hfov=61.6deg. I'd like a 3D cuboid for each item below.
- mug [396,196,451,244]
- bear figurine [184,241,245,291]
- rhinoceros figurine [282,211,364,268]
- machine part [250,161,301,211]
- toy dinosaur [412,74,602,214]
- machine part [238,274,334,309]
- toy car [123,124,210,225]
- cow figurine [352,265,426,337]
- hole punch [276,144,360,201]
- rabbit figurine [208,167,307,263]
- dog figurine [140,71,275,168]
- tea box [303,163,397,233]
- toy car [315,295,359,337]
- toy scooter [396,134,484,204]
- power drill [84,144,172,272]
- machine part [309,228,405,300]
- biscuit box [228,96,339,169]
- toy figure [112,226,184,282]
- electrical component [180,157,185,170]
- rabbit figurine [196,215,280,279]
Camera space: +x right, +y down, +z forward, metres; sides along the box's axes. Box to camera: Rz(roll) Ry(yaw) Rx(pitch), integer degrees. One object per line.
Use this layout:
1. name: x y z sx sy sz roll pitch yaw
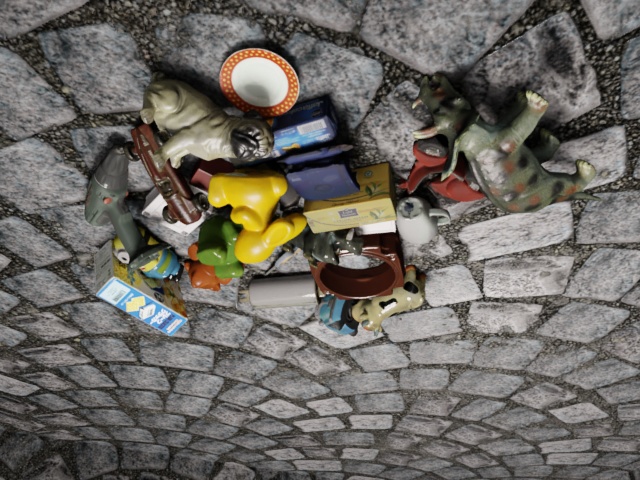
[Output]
1. mug: 0.197 -0.043 1.051 0.110 0.081 0.107 0 164 22
2. bear figurine: -0.257 0.064 1.225 0.120 0.132 0.196 44 127 -6
3. rhinoceros figurine: -0.002 -0.003 1.103 0.191 0.112 0.073 20 163 26
4. machine part: -0.094 -0.111 1.055 0.084 0.039 0.138 -29 130 24
5. toy dinosaur: 0.321 -0.118 0.895 0.192 0.131 0.404 -43 117 15
6. machine part: -0.085 0.127 1.325 0.243 0.079 0.079 -6 141 12
7. toy car: -0.283 -0.114 0.985 0.089 0.053 0.202 -15 116 25
8. cow figurine: 0.164 0.153 1.298 0.195 0.127 0.085 -25 131 28
9. hole punch: 0.006 -0.118 0.952 0.142 0.092 0.116 -7 -177 18
10. rabbit figurine: -0.108 -0.039 0.969 0.163 0.122 0.173 9 105 15
11. dog figurine: -0.177 -0.204 0.877 0.191 0.121 0.172 -11 107 6
12. tea box: 0.059 -0.079 1.033 0.170 0.098 0.068 -11 141 16
13. toy car: 0.042 0.181 1.377 0.103 0.109 0.161 8 160 32
14. toy scooter: 0.221 -0.116 0.992 0.184 0.075 0.135 28 136 -24
15. power drill: -0.382 -0.050 1.053 0.207 0.086 0.232 54 136 -3
16. machine part: 0.085 0.051 1.207 0.201 0.087 0.201 -6 140 13
17. biscuit box: -0.068 -0.186 0.935 0.203 0.063 0.059 -12 138 18
18. toy figure: -0.391 0.034 1.229 0.082 0.089 0.180 -19 145 29
19. electrical component: -0.290 -0.157 1.022 0.063 0.021 0.094 9 141 -8
20. rabbit figurine: -0.144 -0.011 1.085 0.170 0.159 0.121 -14 139 14
